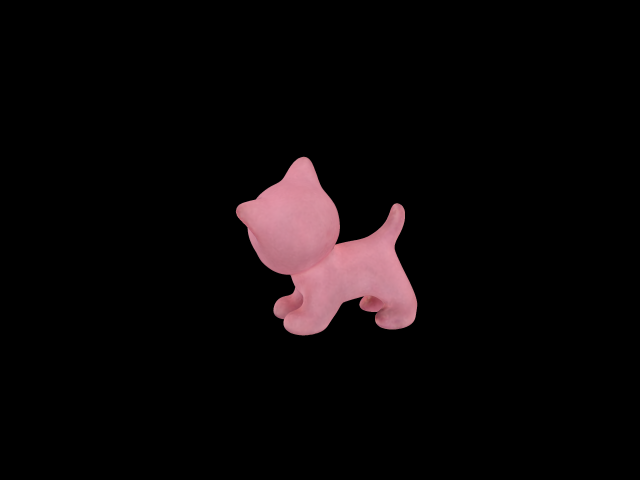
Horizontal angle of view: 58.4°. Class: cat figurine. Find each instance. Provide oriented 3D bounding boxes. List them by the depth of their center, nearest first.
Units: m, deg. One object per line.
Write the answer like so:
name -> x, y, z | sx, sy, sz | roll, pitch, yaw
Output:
cat figurine -> 0.004, 0.001, 0.400 | 0.128, 0.118, 0.067 | -3, 10, -15
